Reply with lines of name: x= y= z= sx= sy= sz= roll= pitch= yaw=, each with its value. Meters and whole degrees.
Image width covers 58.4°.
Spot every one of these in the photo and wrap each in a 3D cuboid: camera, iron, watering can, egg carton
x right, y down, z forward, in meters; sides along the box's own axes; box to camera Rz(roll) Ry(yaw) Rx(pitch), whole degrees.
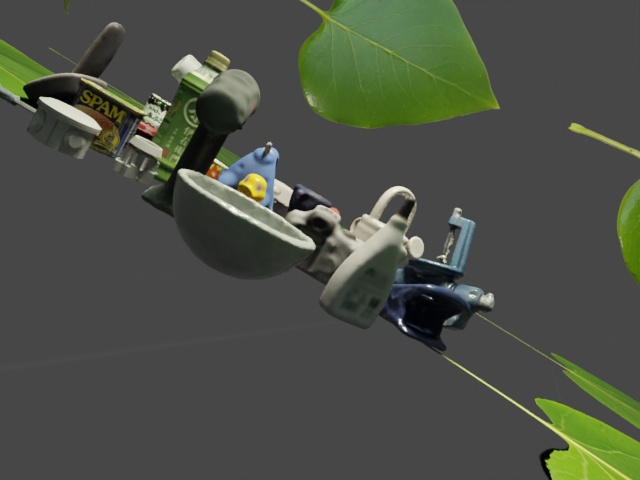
camera: x=0.008 y=0.003 z=0.907 sx=0.143 sy=0.101 sz=0.137 roll=31 pitch=6 yaw=1
iron: x=-0.121 y=-0.126 z=1.138 sx=0.118 sy=0.141 sz=0.258 roll=30 pitch=6 yaw=-3
watering can: x=0.118 y=-0.004 z=1.042 sx=0.172 sy=0.194 sz=0.101 roll=34 pitch=7 yaw=29
egg carton: x=-0.128 y=-0.116 z=1.361 sx=0.151 sy=0.069 sz=0.107 roll=27 pitch=7 yaw=-29

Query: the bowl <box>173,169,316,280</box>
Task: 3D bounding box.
bowl: x=-0.093 y=-0.005 z=0.618 sx=0.167 sy=0.074 sz=0.167 roll=30 pitch=6 yaw=-3

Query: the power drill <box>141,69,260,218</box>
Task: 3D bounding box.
power drill: x=-0.147 y=-0.132 z=0.752 sx=0.076 sy=0.208 sz=0.229 roll=29 pitch=6 yaw=-13

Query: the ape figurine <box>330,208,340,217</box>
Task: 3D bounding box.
ape figurine: x=0.007 y=-0.025 z=1.170 sx=0.078 sy=0.092 sz=0.076 roll=30 pitch=6 yaw=-5

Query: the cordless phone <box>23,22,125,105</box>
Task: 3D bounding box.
cordless phone: x=-0.399 y=-0.293 z=0.961 sx=0.094 sy=0.185 sz=0.147 roll=29 pitch=6 yaw=-9

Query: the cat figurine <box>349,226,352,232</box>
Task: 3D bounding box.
cat figurine: x=0.104 y=0.019 z=1.154 sx=0.128 sy=0.117 sz=0.067 roll=30 pitch=6 yaw=-5

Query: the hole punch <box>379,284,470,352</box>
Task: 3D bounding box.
hole punch: x=0.151 y=0.099 z=0.859 sx=0.109 sy=0.091 sz=0.100 roll=26 pitch=7 yaw=-34

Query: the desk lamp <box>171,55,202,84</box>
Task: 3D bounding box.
desk lamp: x=-0.279 y=-0.274 z=1.243 sx=0.204 sy=0.213 sz=0.117 roll=27 pitch=7 yaw=-29

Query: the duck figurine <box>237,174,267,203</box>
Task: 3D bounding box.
duck figurine: x=-0.118 y=-0.068 z=0.948 sx=0.077 sy=0.086 sz=0.105 roll=31 pitch=6 yaw=9

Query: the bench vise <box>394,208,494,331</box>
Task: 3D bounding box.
bench vise: x=0.272 y=0.059 z=1.152 sx=0.207 sy=0.219 sz=0.122 roll=33 pitch=6 yaw=19

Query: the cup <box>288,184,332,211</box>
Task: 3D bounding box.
cup: x=-0.039 y=-0.064 z=1.246 sx=0.091 sy=0.095 sz=0.118 roll=33 pitch=7 yaw=20

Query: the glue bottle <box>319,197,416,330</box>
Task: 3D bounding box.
glue bottle: x=0.071 y=0.023 z=0.706 sx=0.078 sy=0.173 sz=0.037 roll=27 pitch=7 yaw=-32
